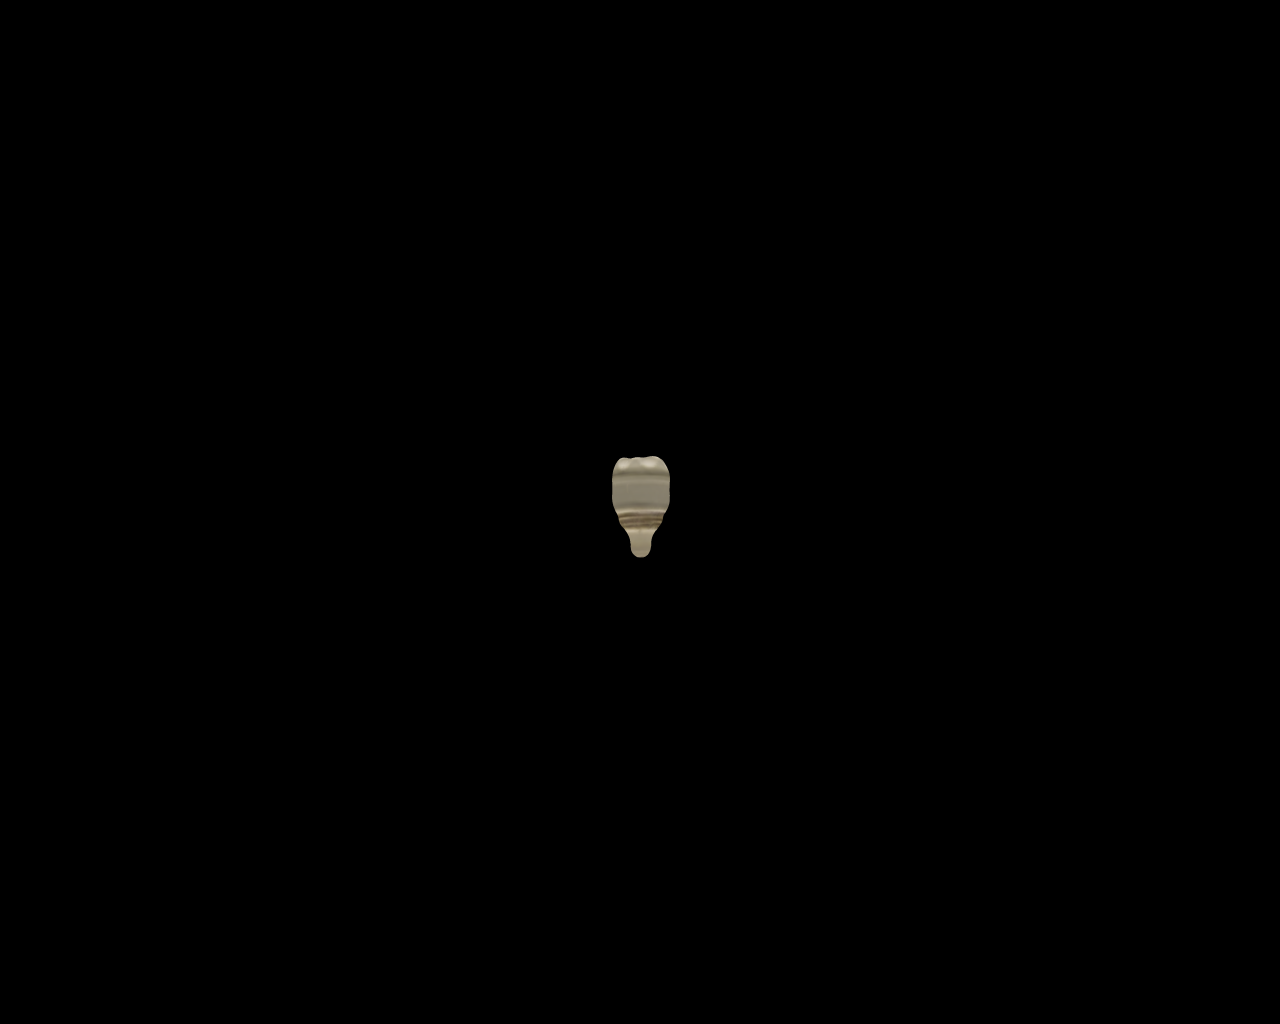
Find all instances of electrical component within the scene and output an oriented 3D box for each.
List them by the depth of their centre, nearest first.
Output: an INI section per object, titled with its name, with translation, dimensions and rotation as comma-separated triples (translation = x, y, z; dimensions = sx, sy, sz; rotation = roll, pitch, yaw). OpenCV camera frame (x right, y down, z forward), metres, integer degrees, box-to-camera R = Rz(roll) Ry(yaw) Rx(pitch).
[electrical component]
translation = 0.001, -0.003, 0.650
dimensions = 0.035, 0.061, 0.035
rotation = 0, -4, 0
